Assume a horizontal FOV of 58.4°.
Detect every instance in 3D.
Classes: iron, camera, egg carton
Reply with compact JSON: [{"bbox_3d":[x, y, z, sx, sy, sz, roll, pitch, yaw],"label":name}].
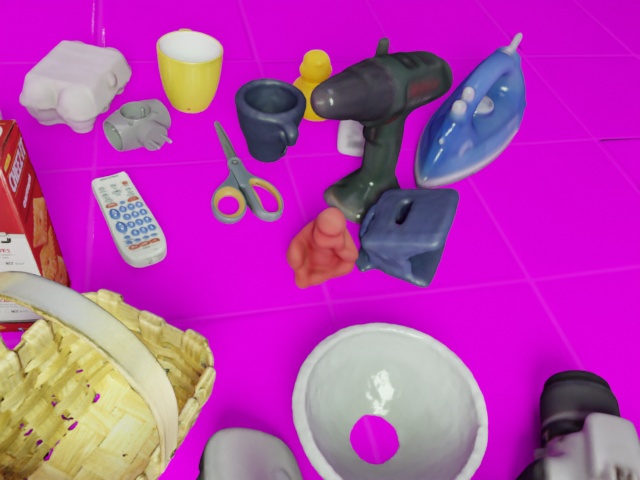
[{"bbox_3d":[0.216,-0.186,0.803,0.118,0.141,0.259,30,50,18],"label":"iron"},{"bbox_3d":[0.249,0.185,0.496,0.143,0.101,0.137,13,47,3],"label":"camera"},{"bbox_3d":[-0.330,-0.213,0.785,0.107,0.069,0.150,12,47,2],"label":"egg carton"}]

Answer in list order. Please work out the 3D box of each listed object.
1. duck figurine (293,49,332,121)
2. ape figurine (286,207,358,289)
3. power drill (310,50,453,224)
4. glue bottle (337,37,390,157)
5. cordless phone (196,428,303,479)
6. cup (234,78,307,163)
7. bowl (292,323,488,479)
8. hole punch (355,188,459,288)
[{"bbox_3d":[-0.007,-0.236,0.849,0.077,0.086,0.104,-4,49,-13],"label":"duck figurine"},{"bbox_3d":[0.006,0.002,0.629,0.077,0.092,0.076,17,47,6],"label":"ape figurine"},{"bbox_3d":[0.065,-0.124,0.675,0.075,0.208,0.230,37,52,23],"label":"power drill"},{"bbox_3d":[0.070,-0.186,0.756,0.078,0.173,0.037,8,47,-2],"label":"glue bottle"},{"bbox_3d":[-0.038,0.184,0.391,0.094,0.185,0.147,-11,50,-18],"label":"cordless phone"},{"bbox_3d":[-0.060,-0.141,0.747,0.092,0.095,0.117,-18,53,-24],"label":"cup"},{"bbox_3d":[0.056,0.160,0.504,0.167,0.075,0.167,5,47,-5],"label":"bowl"},{"bbox_3d":[0.100,-0.014,0.660,0.101,0.091,0.109,20,48,9],"label":"hole punch"}]
